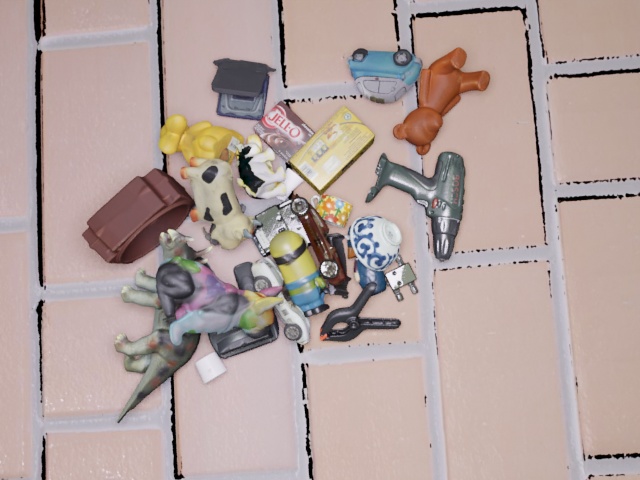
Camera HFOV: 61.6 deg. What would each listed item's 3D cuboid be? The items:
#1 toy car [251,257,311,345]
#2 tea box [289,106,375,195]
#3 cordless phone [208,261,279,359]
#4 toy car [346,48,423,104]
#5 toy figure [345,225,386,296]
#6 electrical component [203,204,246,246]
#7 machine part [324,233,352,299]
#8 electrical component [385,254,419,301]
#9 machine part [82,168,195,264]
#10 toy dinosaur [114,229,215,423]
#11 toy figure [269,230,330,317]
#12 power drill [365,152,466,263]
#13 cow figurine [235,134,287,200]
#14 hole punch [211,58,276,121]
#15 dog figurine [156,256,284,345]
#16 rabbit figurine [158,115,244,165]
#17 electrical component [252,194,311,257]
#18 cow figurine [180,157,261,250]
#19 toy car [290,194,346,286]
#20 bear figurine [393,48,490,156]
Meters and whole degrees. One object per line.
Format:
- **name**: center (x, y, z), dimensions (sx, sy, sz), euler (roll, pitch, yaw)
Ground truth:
- **toy car**: center (-0.076, 0.127, 1.113), dimensions (0.056, 0.073, 0.201), euler (-32, 96, 10)
- **tea box**: center (0.026, -0.190, 1.155), dimensions (0.169, 0.068, 0.098), euler (-43, 85, -3)
- **cordless phone**: center (-0.177, 0.144, 1.139), dimensions (0.147, 0.088, 0.184), euler (-19, 73, -1)
- **toy car**: center (0.135, -0.345, 1.146), dimensions (0.162, 0.109, 0.103), euler (5, 90, 6)
- **toy figure**: center (0.092, 0.042, 1.137), dimensions (0.058, 0.064, 0.154), euler (-29, 77, 42)
- **electrical component**: center (-0.210, -0.035, 1.166), dimensions (0.078, 0.045, 0.102), euler (13, 88, -25)
- **machine part**: center (0.035, 0.052, 1.136), dimensions (0.039, 0.084, 0.139), euler (-14, 70, 33)
- **electrical component**: center (0.170, 0.080, 1.149), dimensions (0.063, 0.021, 0.094), euler (-25, 85, 1)
- **machine part**: center (-0.360, -0.042, 1.091), dimensions (0.201, 0.201, 0.087), euler (-44, 87, -2)
- **toy dinosaur**: center (-0.312, 0.179, 1.119), dimensions (0.192, 0.131, 0.404), euler (5, 91, 3)
- **toy figure**: center (-0.039, 0.066, 1.074), dimensions (0.082, 0.089, 0.180), euler (-22, 90, -6)
- **power drill**: center (0.203, -0.087, 1.134), dimensions (0.207, 0.086, 0.232), euler (16, 84, 7)
- **cow figurine**: center (-0.141, -0.153, 1.133), dimensions (0.098, 0.068, 0.167), euler (-19, 53, -19)
- **hole punch**: center (-0.171, -0.328, 1.177), dimensions (0.142, 0.092, 0.116), euler (7, 56, 6)
- **dog figurine**: center (-0.180, 0.105, 1.017), dimensions (0.219, 0.108, 0.191), euler (-13, 102, -4)
- **rabbit figurine**: center (-0.275, -0.202, 1.142), dimensions (0.173, 0.162, 0.121), euler (25, 99, 22)
- **electrical component**: center (-0.078, -0.020, 1.150), dimensions (0.134, 0.058, 0.115), euler (-27, 83, 0)
- **cow figurine**: center (-0.195, -0.069, 1.081), dimensions (0.127, 0.085, 0.194), euler (2, 119, 16)
- **toy car**: center (-0.002, -0.003, 1.065), dimensions (0.053, 0.089, 0.202), euler (-26, 77, 7)
- **bear figurine**: center (0.247, -0.282, 1.126), dimensions (0.120, 0.132, 0.196), euler (32, 78, -28)
